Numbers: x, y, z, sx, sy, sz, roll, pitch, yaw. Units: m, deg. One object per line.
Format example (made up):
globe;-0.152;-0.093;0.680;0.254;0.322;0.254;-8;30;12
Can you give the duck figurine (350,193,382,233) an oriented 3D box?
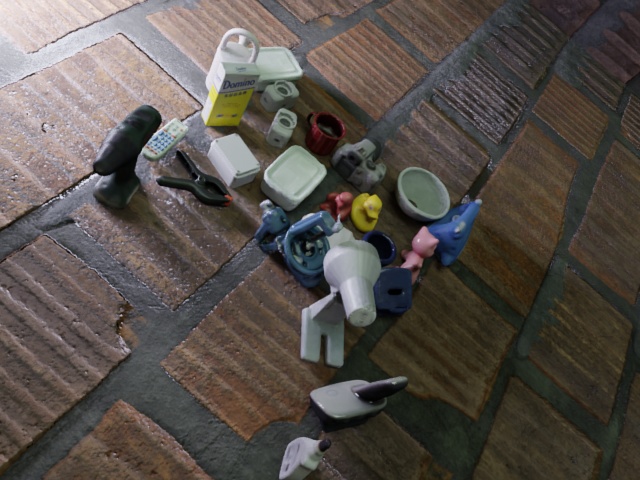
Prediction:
duck figurine;0.125;-0.082;1.461;0.078;0.086;0.104;11;55;-22

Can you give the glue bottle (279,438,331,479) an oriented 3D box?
glue bottle;-0.021;0.383;1.020;0.037;0.173;0.078;27;51;-10

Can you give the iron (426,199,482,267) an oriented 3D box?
iron;0.377;-0.048;1.540;0.118;0.141;0.259;43;50;3

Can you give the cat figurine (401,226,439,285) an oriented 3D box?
cat figurine;0.250;0.034;1.433;0.067;0.117;0.128;32;50;-6

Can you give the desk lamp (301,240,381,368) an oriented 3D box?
desk lamp;0.050;0.132;1.196;0.118;0.213;0.203;14;54;-20

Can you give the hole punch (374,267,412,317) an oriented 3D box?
hole punch;0.167;0.123;1.347;0.109;0.091;0.101;1;59;-28

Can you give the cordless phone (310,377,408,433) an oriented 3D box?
cordless phone;0.077;0.302;1.118;0.148;0.184;0.094;-8;64;-32

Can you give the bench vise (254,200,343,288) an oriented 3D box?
bench vise;-0.049;-0.011;1.230;0.207;0.219;0.121;34;50;-5

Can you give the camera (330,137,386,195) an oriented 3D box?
camera;0.126;-0.218;1.540;0.143;0.100;0.137;43;50;3

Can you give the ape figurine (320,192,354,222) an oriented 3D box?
ape figurine;0.052;-0.088;1.420;0.076;0.092;0.078;13;55;-21

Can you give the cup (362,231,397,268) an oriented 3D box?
cup;0.115;0.043;1.367;0.118;0.094;0.091;-30;77;-39

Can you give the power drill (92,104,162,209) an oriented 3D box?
power drill;-0.394;-0.158;1.145;0.076;0.208;0.230;27;51;-11

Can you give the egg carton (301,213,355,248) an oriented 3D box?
egg carton;0.012;0.005;1.353;0.150;0.069;0.107;30;50;-9

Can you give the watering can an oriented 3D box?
watering can;-0.216;-0.460;1.449;0.101;0.193;0.172;6;58;-25

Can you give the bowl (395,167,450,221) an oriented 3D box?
bowl;0.267;-0.113;1.566;0.168;0.074;0.167;14;54;-20
